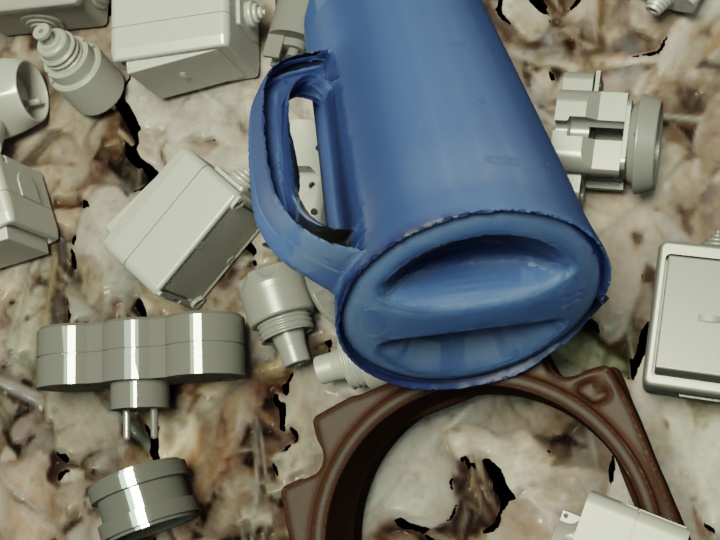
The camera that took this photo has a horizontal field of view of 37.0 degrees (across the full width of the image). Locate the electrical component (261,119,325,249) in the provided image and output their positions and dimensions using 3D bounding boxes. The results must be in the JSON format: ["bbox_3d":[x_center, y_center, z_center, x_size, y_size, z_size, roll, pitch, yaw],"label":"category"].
[{"bbox_3d":[-0.020,-0.051,0.671,0.079,0.043,0.077,1,80,15],"label":"electrical component"}]

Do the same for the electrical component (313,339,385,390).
[{"bbox_3d":[0.004,0.052,0.645,0.062,0.043,0.043,-18,76,13],"label":"electrical component"}]

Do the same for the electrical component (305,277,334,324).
[{"bbox_3d":[0.000,0.000,0.643,0.047,0.055,0.055,-19,71,-30],"label":"electrical component"}]

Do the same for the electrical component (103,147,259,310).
[{"bbox_3d":[-0.106,-0.033,0.680,0.061,0.062,0.096,40,92,18],"label":"electrical component"}]

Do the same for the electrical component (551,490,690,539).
[{"bbox_3d":[0.112,0.153,0.504,0.056,0.050,0.089,20,85,17],"label":"electrical component"}]

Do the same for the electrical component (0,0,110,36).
[{"bbox_3d":[-0.222,-0.214,0.752,0.100,0.048,0.099,-2,79,15],"label":"electrical component"}]

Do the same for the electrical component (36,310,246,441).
[{"bbox_3d":[-0.138,0.069,0.674,0.138,0.052,0.073,-6,78,15],"label":"electrical component"}]

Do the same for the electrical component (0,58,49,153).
[{"bbox_3d":[-0.261,-0.102,0.737,0.077,0.044,0.079,-10,55,13],"label":"electrical component"}]

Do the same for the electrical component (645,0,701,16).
[{"bbox_3d":[0.194,-0.188,0.639,0.043,0.043,0.081,29,88,18],"label":"electrical component"}]

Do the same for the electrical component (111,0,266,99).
[{"bbox_3d":[-0.107,-0.153,0.703,0.096,0.062,0.061,-5,79,14],"label":"electrical component"}]

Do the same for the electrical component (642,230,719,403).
[{"bbox_3d":[0.192,0.023,0.591,0.062,0.061,0.096,7,82,16],"label":"electrical component"}]

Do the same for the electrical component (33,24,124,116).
[{"bbox_3d":[-0.190,-0.136,0.717,0.040,0.078,0.040,-9,63,17],"label":"electrical component"}]

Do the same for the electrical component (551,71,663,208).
[{"bbox_3d":[0.144,-0.074,0.624,0.057,0.058,0.078,6,80,19],"label":"electrical component"}]

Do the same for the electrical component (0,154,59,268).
[{"bbox_3d":[-0.261,-0.029,0.721,0.096,0.062,0.061,-23,75,10],"label":"electrical component"}]

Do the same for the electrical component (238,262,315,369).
[{"bbox_3d":[-0.048,0.029,0.663,0.043,0.043,0.062,-21,76,10],"label":"electrical component"}]
